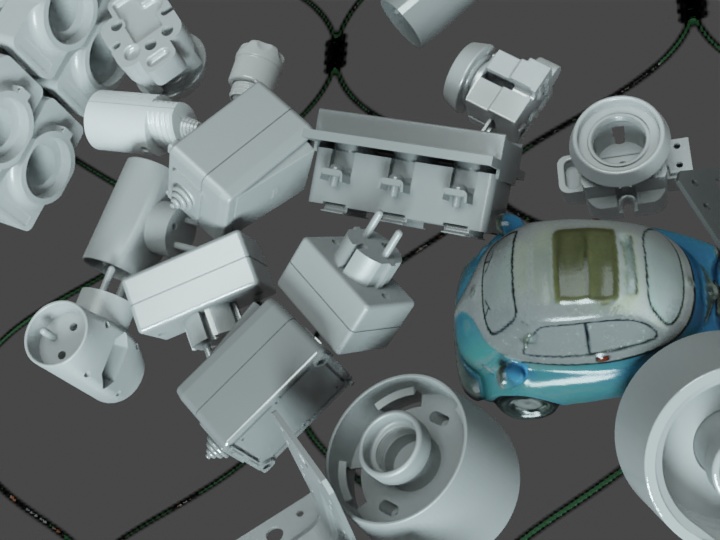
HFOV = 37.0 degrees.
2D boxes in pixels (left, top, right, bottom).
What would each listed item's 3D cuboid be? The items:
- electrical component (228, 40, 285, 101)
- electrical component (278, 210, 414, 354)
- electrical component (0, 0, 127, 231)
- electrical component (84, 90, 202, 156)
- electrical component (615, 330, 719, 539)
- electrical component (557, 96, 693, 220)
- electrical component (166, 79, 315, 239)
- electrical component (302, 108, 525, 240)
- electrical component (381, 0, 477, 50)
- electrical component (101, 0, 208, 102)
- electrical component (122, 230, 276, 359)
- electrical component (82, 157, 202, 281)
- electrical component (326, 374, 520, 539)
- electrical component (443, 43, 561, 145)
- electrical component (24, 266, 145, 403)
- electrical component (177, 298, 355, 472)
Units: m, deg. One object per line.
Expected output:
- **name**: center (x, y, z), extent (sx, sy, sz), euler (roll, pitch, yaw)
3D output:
- **electrical component**: center (-0.076, -0.128, 0.755), extent (0.035, 0.035, 0.061), euler (11, 74, 22)
- **electrical component**: center (0.000, 0.000, 0.649), extent (0.065, 0.047, 0.076), euler (47, 120, 28)
- **electrical component**: center (-0.238, -0.134, 0.769), extent (0.060, 0.105, 0.186), euler (17, 74, 24)
- **electrical component**: center (-0.149, -0.103, 0.762), extent (0.081, 0.043, 0.043), euler (8, 70, 21)
- **electrical component**: center (0.186, 0.089, 0.531), extent (0.108, 0.060, 0.108), euler (0, 100, 2)
- **electrical component**: center (0.156, -0.067, 0.639), extent (0.078, 0.057, 0.058), euler (-7, 66, 15)
- **electrical component**: center (-0.079, -0.063, 0.692), extent (0.061, 0.061, 0.096), euler (42, 63, 10)
- **electrical component**: center (0.032, -0.059, 0.671), extent (0.121, 0.079, 0.063), euler (11, 92, 22)
- **electrical component**: center (0.059, -0.194, 0.734), extent (0.081, 0.043, 0.043), euler (-41, 62, -2)
- **electrical component**: center (-0.145, -0.158, 0.777), extent (0.058, 0.057, 0.078), euler (-34, 62, 2)
- **electrical component**: center (-0.096, 0.028, 0.687), extent (0.083, 0.047, 0.075), euler (-23, 78, 6)
- **electrical component**: center (-0.138, -0.029, 0.727), extent (0.079, 0.043, 0.077), euler (14, 73, 23)
- **electrical component**: center (0.033, 0.110, 0.609), extent (0.099, 0.064, 0.099), euler (-19, 50, 24)
- **electrical component**: center (0.088, -0.115, 0.690), extent (0.055, 0.048, 0.066), euler (31, 79, 19)
- **electrical component**: center (-0.168, 0.037, 0.689), extent (0.043, 0.077, 0.079), euler (11, 70, 21)
- **electrical component**: center (-0.063, 0.072, 0.648), extent (0.096, 0.061, 0.061), euler (-45, 62, -4)
